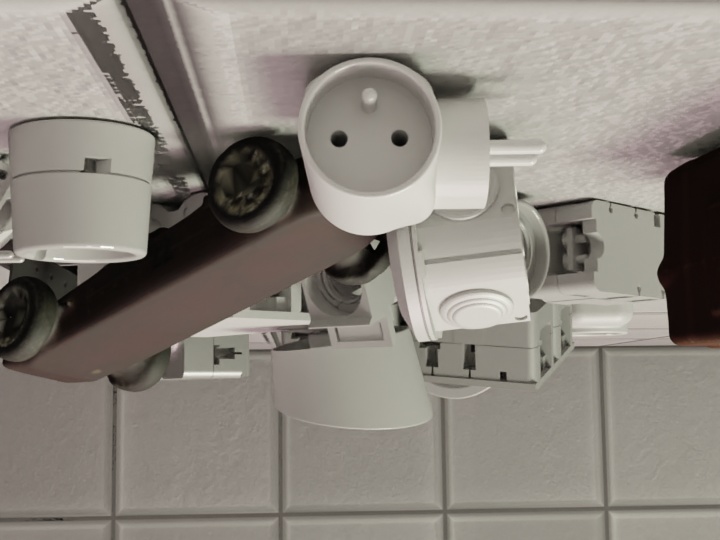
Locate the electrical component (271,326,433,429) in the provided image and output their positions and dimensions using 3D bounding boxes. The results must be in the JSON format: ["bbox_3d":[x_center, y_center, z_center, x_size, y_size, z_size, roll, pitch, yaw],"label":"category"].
[{"bbox_3d":[-0.007,0.069,0.685,0.099,0.064,0.099,-9,-179,0],"label":"electrical component"}]

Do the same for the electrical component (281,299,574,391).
[{"bbox_3d":[0.048,0.034,0.766,0.186,0.060,0.105,2,-168,24],"label":"electrical component"}]

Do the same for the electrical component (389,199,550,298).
[{"bbox_3d":[0.062,-0.009,0.569,0.057,0.058,0.078,-3,174,43],"label":"electrical component"}]

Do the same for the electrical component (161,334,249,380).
[{"bbox_3d":[-0.149,0.044,0.874,0.062,0.089,0.150,3,173,-30],"label":"electrical component"}]

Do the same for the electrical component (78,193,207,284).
[{"bbox_3d":[-0.111,-0.009,0.567,0.138,0.052,0.074,-8,170,44],"label":"electrical component"}]

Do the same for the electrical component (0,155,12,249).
[{"bbox_3d":[-0.164,-0.027,0.461,0.040,0.040,0.046,3,167,-33],"label":"electrical component"}]

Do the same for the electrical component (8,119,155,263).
[{"bbox_3d":[-0.107,-0.029,0.415,0.055,0.047,0.055,-1,174,0],"label":"electrical component"}]

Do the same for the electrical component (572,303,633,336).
[{"bbox_3d":[0.179,0.021,0.839,0.054,0.059,0.095,-1,174,3],"label":"electrical component"}]

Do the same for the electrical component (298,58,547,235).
[{"bbox_3d":[0.021,-0.038,0.357,0.079,0.043,0.077,-1,174,0],"label":"electrical component"}]

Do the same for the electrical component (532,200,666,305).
[{"bbox_3d":[0.135,-0.007,0.618,0.089,0.050,0.056,6,170,-45],"label":"electrical component"}]

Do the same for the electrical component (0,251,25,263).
[{"bbox_3d":[-0.234,-0.007,0.615,0.079,0.043,0.077,-1,174,0],"label":"electrical component"}]

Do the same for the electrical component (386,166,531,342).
[{"bbox_3d":[0.040,-0.013,0.435,0.051,0.080,0.080,-7,173,8],"label":"electrical component"}]

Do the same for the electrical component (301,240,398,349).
[{"bbox_3d":[0.000,0.000,0.595,0.042,0.081,0.064,-5,-165,34],"label":"electrical component"}]

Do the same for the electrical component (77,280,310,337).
[{"bbox_3d":[-0.091,0.007,0.684,0.105,0.060,0.186,5,172,-41],"label":"electrical component"}]

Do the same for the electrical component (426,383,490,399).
[{"bbox_3d":[0.085,0.045,0.855,0.108,0.108,0.060,-4,178,30],"label":"electrical component"}]
